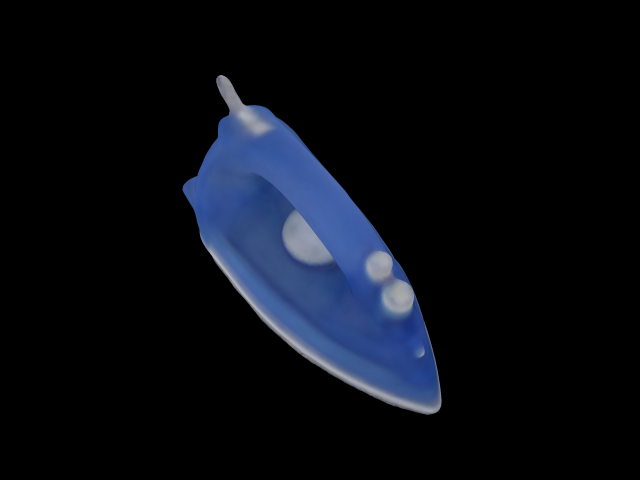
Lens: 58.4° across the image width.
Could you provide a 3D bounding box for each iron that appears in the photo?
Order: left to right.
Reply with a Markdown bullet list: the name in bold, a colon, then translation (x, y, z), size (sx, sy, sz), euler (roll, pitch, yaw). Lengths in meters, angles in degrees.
- **iron**: translation (0.004, 0.001, 0.400), size (0.119, 0.141, 0.257), euler (-36, 66, -18)
